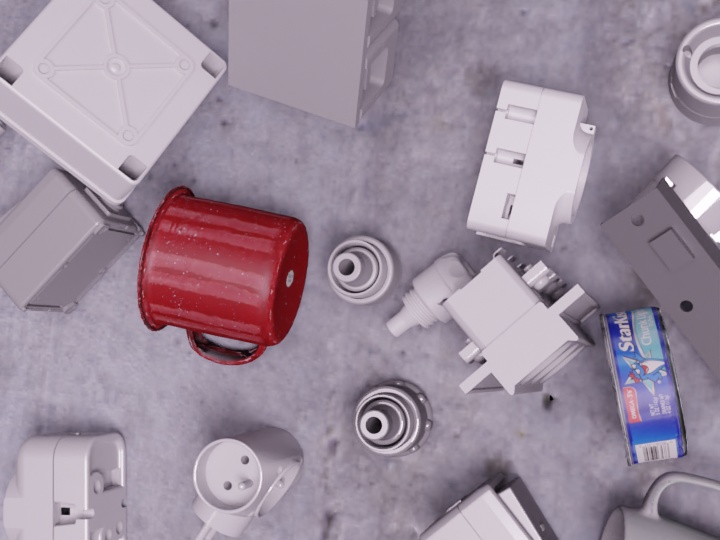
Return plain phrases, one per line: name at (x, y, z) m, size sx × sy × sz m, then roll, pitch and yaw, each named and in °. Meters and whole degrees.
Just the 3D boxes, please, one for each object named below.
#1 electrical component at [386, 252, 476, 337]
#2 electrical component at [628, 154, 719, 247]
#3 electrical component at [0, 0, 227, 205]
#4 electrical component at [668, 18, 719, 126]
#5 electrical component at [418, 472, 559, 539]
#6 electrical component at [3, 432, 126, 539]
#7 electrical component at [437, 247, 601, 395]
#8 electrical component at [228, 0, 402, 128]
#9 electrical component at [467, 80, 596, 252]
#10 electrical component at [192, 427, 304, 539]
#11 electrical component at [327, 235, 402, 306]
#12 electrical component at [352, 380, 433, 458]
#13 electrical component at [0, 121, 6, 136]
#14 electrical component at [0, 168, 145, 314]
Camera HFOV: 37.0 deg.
electrical component at (0.043, 0.019, 0.658) m, size 0.061 × 0.035 × 0.035 m, roll -38°, pitch 78°, yaw 12°
electrical component at (0.183, -0.030, 0.615) m, size 0.047 × 0.055 × 0.055 m, roll -45°, pitch 77°, yaw 12°
electrical component at (-0.158, -0.117, 0.668) m, size 0.109 × 0.056 × 0.108 m, roll 39°, pitch 65°, yaw -15°
electrical component at (0.206, -0.114, 0.617) m, size 0.055 × 0.047 × 0.055 m, roll -1°, pitch 86°, yaw 15°
electrical component at (0.090, 0.170, 0.622) m, size 0.061 × 0.062 × 0.096 m, roll -40°, pitch 78°, yaw 9°
electrical component at (-0.191, 0.154, 0.701) m, size 0.059 × 0.054 × 0.095 m, roll -2°, pitch 86°, yaw 15°
electrical component at (0.090, 0.031, 0.600) m, size 0.079 × 0.121 × 0.063 m, roll -42°, pitch 75°, yaw 9°
electrical component at (-0.023, -0.173, 0.629) m, size 0.089 × 0.061 × 0.150 m, roll 21°, pitch 135°, yaw 14°
electrical component at (0.105, -0.060, 0.638) m, size 0.056 × 0.050 × 0.089 m, roll 15°, pitch 90°, yaw 15°
electrical component at (-0.076, 0.136, 0.660) m, size 0.044 × 0.077 × 0.079 m, roll 35°, pitch 96°, yaw 14°
electrical component at (0.000, 0.000, 0.656) m, size 0.043 × 0.062 × 0.043 m, roll -1°, pitch 87°, yaw 15°
electrical component at (0.016, 0.091, 0.646) m, size 0.048 × 0.062 × 0.048 m, roll -1°, pitch 86°, yaw 15°
electrical component at (-0.274, -0.083, 0.744) m, size 0.062 × 0.048 × 0.048 m, roll -40°, pitch 78°, yaw 2°
electrical component at (-0.195, -0.025, 0.709) m, size 0.096 × 0.062 × 0.061 m, roll -45°, pitch 77°, yaw 8°
